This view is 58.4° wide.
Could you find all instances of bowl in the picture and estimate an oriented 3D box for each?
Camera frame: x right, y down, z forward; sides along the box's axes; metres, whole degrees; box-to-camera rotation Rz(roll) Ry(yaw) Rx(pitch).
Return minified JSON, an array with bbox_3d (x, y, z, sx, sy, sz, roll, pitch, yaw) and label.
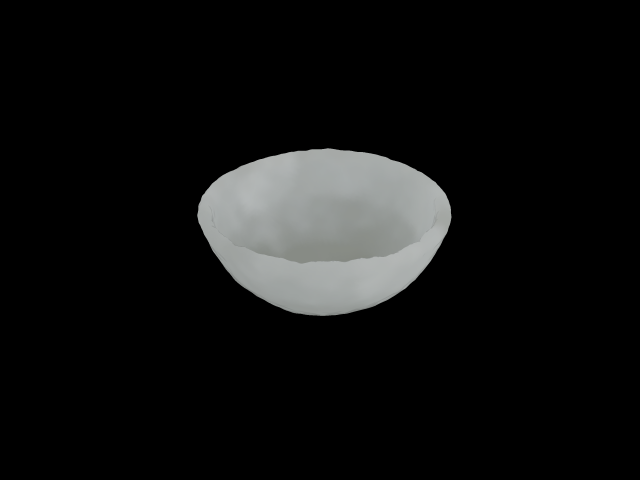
[{"bbox_3d":[0.004,0.001,0.400,0.167,0.075,0.167,0,32,0],"label":"bowl"}]
